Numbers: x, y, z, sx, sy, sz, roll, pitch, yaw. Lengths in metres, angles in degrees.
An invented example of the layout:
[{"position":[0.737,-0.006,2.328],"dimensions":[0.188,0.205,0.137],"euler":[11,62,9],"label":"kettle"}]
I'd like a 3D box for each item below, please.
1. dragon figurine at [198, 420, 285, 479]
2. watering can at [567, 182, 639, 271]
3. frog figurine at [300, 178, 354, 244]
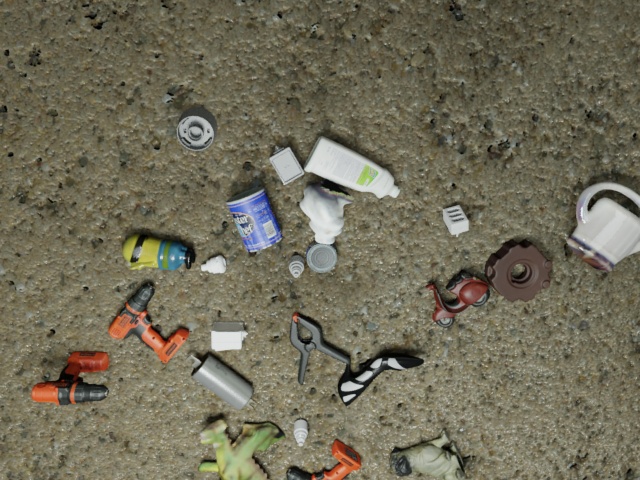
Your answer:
[{"position":[-0.193,0.649,1.498],"dimensions":[0.406,0.123,0.242],"euler":[35,92,-23],"label":"dragon figurine"},{"position":[0.822,-0.009,1.401],"dimensions":[0.346,0.105,0.223],"euler":[33,101,-11],"label":"watering can"},{"position":[0.004,-0.067,1.331],"dimensions":[0.138,0.123,0.157],"euler":[32,112,22],"label":"frog figurine"}]
